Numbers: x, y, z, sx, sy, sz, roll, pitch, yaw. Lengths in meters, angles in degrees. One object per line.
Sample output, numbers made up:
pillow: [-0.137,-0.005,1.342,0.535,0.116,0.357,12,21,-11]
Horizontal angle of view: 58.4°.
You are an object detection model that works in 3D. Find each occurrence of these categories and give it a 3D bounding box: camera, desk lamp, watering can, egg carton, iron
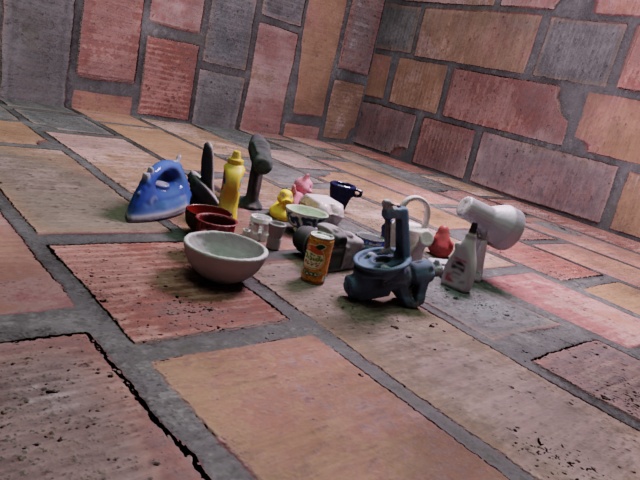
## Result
camera: [0.013,0.005,1.367,0.144,0.101,0.136,-4,23,-46]
desk lamp: [0.416,-0.003,1.512,0.204,0.213,0.117,7,17,-20]
watering can: [0.229,-0.015,1.438,0.101,0.194,0.172,-1,21,-41]
egg carton: [0.006,-0.095,1.767,0.107,0.069,0.149,3,19,-33]
iron: [-0.408,-0.136,1.443,0.118,0.141,0.258,15,16,6]

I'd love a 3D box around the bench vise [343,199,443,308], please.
bench vise: [0.161,0.025,1.198,0.208,0.220,0.121,1,20,-37]

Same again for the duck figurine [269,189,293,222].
duck figurine: [-0.107,-0.109,1.694,0.078,0.086,0.104,8,16,-18]

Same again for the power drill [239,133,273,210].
power drill: [-0.196,-0.206,1.731,0.076,0.208,0.229,8,17,-18]

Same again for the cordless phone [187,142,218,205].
cordless phone: [-0.323,-0.190,1.617,0.094,0.185,0.147,5,17,-25]

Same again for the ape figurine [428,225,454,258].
ape figurine: [0.356,0.001,1.675,0.077,0.092,0.076,17,16,13]

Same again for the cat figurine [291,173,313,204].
cat figurine: [-0.066,-0.160,1.844,0.067,0.118,0.128,18,17,19]

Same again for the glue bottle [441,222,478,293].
glue bottle: [0.352,0.037,1.394,0.077,0.173,0.037,23,19,32]

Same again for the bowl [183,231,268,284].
bowl: [-0.189,0.042,1.125,0.167,0.075,0.167,12,16,-3]

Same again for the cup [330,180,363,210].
cup: [0.083,-0.145,1.954,0.117,0.095,0.092,16,16,12]

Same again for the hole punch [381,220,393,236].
hole punch: [0.226,-0.021,1.648,0.108,0.091,0.101,12,16,-3]
